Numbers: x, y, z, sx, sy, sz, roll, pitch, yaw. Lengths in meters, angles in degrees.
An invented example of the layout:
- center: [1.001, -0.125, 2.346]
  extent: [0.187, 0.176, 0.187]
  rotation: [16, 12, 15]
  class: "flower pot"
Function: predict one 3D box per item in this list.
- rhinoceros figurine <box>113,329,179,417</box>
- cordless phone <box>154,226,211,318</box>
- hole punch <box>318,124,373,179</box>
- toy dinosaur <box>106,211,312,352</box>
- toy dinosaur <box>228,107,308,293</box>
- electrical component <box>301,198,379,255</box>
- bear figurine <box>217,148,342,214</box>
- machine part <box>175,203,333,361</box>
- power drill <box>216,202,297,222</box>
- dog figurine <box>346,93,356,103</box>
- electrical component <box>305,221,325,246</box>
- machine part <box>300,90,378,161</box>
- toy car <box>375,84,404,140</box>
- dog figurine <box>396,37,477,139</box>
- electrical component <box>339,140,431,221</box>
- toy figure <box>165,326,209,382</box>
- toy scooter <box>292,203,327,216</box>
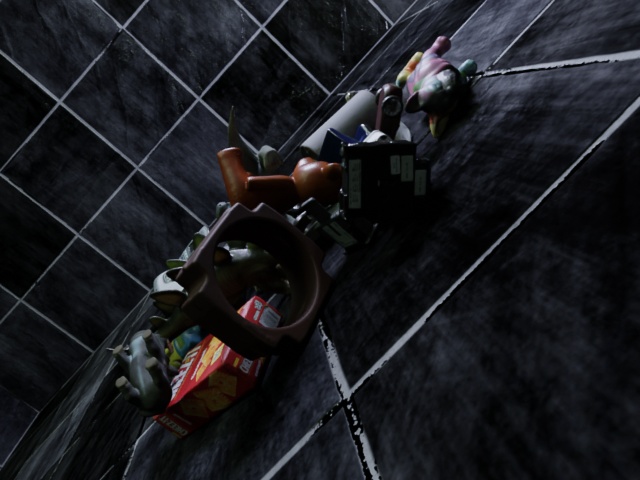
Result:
- center: [-0.275, 0.206, 0.878]
  extent: [0.073, 0.112, 0.190]
  rotation: [-35, 27, -5]
  class: "rhinoceros figurine"
- center: [-0.273, 0.069, 1.149]
  extent: [0.184, 0.088, 0.147]
  rotation: [-55, 33, 11]
  class: "cordless phone"
- center: [0.058, -0.128, 0.930]
  extent: [0.116, 0.092, 0.142]
  rotation: [54, 139, 36]
  class: "hole punch"
- center: [-0.200, 0.099, 0.999]
  extent: [0.471, 0.198, 0.105]
  rotation: [-43, 22, 13]
  class: "toy dinosaur"
- center: [-0.127, -0.087, 1.107]
  extent: [0.131, 0.404, 0.192]
  rotation: [-26, 26, -25]
  class: "toy dinosaur"
- center: [0.027, -0.034, 0.868]
  extent: [0.075, 0.119, 0.048]
  rotation: [-33, 21, 52]
  class: "electrical component"
- center: [-0.058, -0.101, 0.905]
  extent: [0.196, 0.132, 0.120]
  rotation: [-20, -27, 3]
  class: "bear figurine"
- center: [-0.095, 0.061, 0.808]
  extent: [0.087, 0.201, 0.201]
  rotation: [-35, 20, 47]
  class: "machine part"
- center: [-0.177, -0.052, 1.333]
  extent: [0.232, 0.085, 0.207]
  rotation: [-22, 19, -34]
  class: "power drill"
- center: [0.103, -0.229, 1.225]
  extent: [0.191, 0.121, 0.172]
  rotation: [-107, 24, -53]
  class: "dog figurine"
- center: [-0.001, -0.004, 1.026]
  extent: [0.102, 0.045, 0.078]
  rotation: [-45, -13, 4]
  class: "electrical component"
- center: [0.045, -0.204, 1.025]
  extent: [0.243, 0.079, 0.079]
  rotation: [-45, 14, -13]
  class: "machine part"
- center: [0.118, -0.180, 0.978]
  extent: [0.089, 0.053, 0.201]
  rotation: [-104, 18, -65]
  class: "toy car"
- center: [0.202, -0.271, 1.011]
  extent: [0.191, 0.108, 0.219]
  rotation: [-29, 27, 49]
  class: "dog figurine"
- center: [0.095, -0.088, 0.788]
  extent: [0.058, 0.134, 0.114]
  rotation: [-112, 22, -71]
  class: "electrical component"
- center: [-0.284, 0.237, 1.138]
  extent: [0.180, 0.082, 0.089]
  rotation: [-49, 6, 9]
  class: "toy figure"
- center: [0.003, -0.116, 1.090]
  extent: [0.184, 0.075, 0.135]
  rotation: [5, 89, 55]
  class: "toy scooter"
